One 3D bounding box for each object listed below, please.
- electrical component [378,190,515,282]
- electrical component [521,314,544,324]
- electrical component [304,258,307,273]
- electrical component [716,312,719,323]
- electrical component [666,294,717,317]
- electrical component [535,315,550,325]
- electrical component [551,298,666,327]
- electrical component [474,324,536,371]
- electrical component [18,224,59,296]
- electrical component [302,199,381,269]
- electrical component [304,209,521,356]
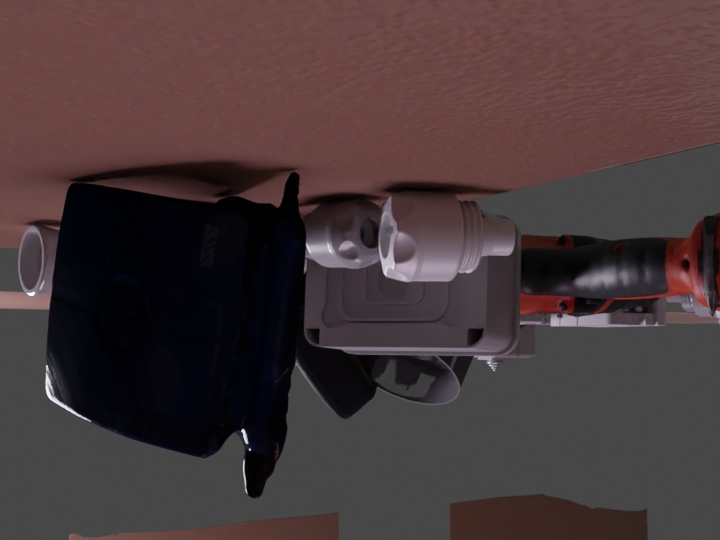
[{"bbox_3d":[0.042,-0.016,0.511,0.062,0.043,0.043,0,176,-12],"label":"electrical component"},{"bbox_3d":[0.078,0.017,0.854,0.109,0.056,0.109,2,176,-13],"label":"electrical component"},{"bbox_3d":[-0.052,-0.011,0.608,0.040,0.040,0.078,0,176,4],"label":"electrical component"},{"bbox_3d":[0.272,0.017,0.687,0.080,0.080,0.051,2,-179,-23],"label":"electrical component"},{"bbox_3d":[0.306,0.020,0.965,0.062,0.043,0.043,-1,176,41],"label":"electrical component"},{"bbox_3d":[0.166,0.024,0.985,0.089,0.050,0.056,1,176,5],"label":"electrical component"},{"bbox_3d":[0.185,0.014,0.807,0.050,0.055,0.089,2,176,-19],"label":"electrical component"},{"bbox_3d":[0.151,0.059,1.140,0.061,0.096,0.062,2,176,-22],"label":"electrical component"},{"bbox_3d":[-0.181,-0.005,0.678,0.055,0.045,0.045,3,175,-38],"label":"electrical component"},{"bbox_3d":[-0.015,-0.018,0.553,0.035,0.035,0.061,4,177,-42],"label":"electrical component"},{"bbox_3d":[0.031,0.008,0.605,0.113,0.078,0.057,-2,172,28],"label":"electrical component"}]
